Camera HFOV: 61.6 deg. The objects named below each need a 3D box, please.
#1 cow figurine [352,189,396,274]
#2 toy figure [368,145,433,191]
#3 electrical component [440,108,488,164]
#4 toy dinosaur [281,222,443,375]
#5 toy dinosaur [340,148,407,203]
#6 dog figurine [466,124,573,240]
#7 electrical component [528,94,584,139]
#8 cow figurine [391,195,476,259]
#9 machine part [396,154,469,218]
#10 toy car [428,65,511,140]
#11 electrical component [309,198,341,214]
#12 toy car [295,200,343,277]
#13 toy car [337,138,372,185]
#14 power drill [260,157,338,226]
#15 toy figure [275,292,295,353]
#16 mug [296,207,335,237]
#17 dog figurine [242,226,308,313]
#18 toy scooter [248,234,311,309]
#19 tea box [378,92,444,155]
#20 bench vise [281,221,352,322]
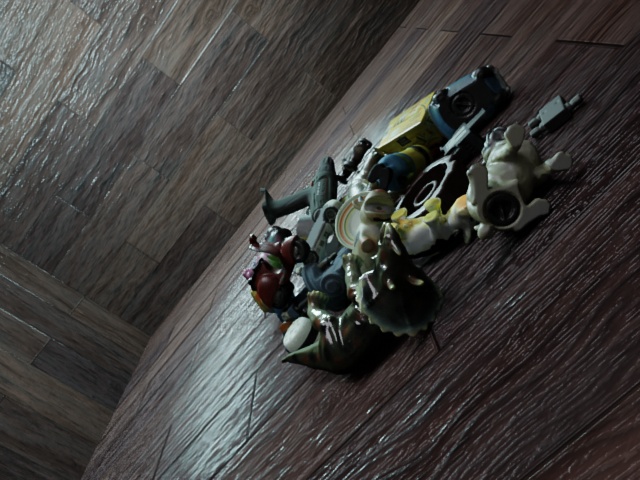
[{"bbox_3d":[0.100,-0.002,1.007,0.127,0.085,0.194,-100,16,-63],"label":"cow figurine"},{"bbox_3d":[0.179,-0.152,1.149,0.180,0.082,0.089,-19,-18,-50],"label":"toy figure"},{"bbox_3d":[0.296,-0.200,1.064,0.119,0.047,0.075,-47,16,22],"label":"electrical component"},{"bbox_3d":[0.058,0.145,0.895,0.404,0.131,0.192,-57,23,27],"label":"toy dinosaur"},{"bbox_3d":[0.119,-0.126,1.340,0.198,0.105,0.471,-50,10,25],"label":"toy dinosaur"},{"bbox_3d":[0.275,-0.088,0.821,0.172,0.121,0.190,-48,1,9],"label":"dog figurine"},{"bbox_3d":[0.380,-0.205,0.869,0.094,0.021,0.063,-43,18,37],"label":"electrical component"},{"bbox_3d":[0.199,-0.016,0.893,0.167,0.098,0.068,-16,30,37],"label":"cow figurine"},{"bbox_3d":[0.214,-0.080,1.031,0.179,0.056,0.179,-49,14,17],"label":"machine part"},{"bbox_3d":[0.312,-0.290,1.123,0.161,0.109,0.103,-37,2,24],"label":"toy car"},{"bbox_3d":[0.011,-0.054,1.536,0.115,0.058,0.134,-2,47,57],"label":"electrical component"},{"bbox_3d":[-0.003,-0.004,1.268,0.201,0.056,0.073,-65,18,-12],"label":"toy car"},{"bbox_3d":[0.083,-0.208,1.427,0.089,0.053,0.202,-61,4,-10],"label":"toy car"},{"bbox_3d":[-0.051,-0.122,1.431,0.207,0.085,0.232,-11,46,4],"label":"power drill"},{"bbox_3d":[-0.071,0.184,1.235,0.058,0.064,0.154,-31,58,27],"label":"toy figure"},{"bbox_3d":[0.000,-0.037,1.433,0.080,0.107,0.109,46,-132,-68],"label":"mug"},{"bbox_3d":[-0.103,0.072,1.413,0.108,0.191,0.219,-13,-22,-42],"label":"dog figurine"},{"bbox_3d":[-0.109,0.058,1.183,0.183,0.135,0.075,-67,-7,21],"label":"toy scooter"},{"bbox_3d":[0.219,-0.254,1.231,0.170,0.068,0.098,-19,41,61],"label":"tea box"},{"bbox_3d":[0.009,0.090,1.160,0.240,0.129,0.224,-43,15,22],"label":"bench vise"}]
